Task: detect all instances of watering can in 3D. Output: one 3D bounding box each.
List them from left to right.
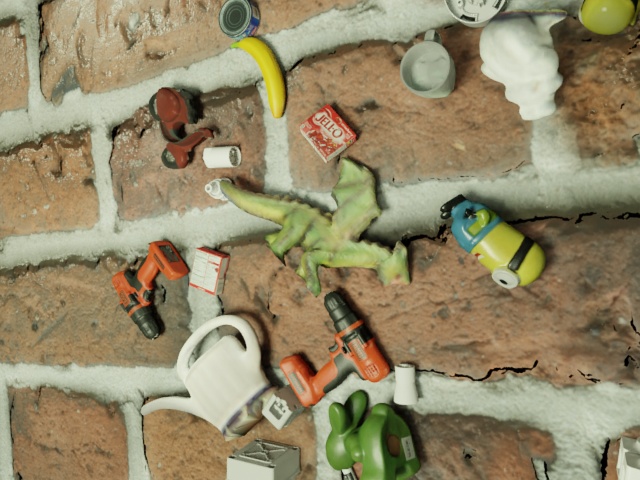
[{"bbox_3d":[-0.224,0.315,1.066,0.226,0.104,0.344,46,108,18],"label":"watering can"}]

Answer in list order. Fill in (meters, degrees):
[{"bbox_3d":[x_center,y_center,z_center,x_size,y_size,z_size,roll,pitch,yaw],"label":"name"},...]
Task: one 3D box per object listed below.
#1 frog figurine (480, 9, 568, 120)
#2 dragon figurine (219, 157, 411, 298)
[{"bbox_3d":[0.305,-0.266,0.791,0.138,0.123,0.158,24,115,58],"label":"frog figurine"},{"bbox_3d":[0.003,-0.049,0.970,0.242,0.121,0.414,-44,74,2],"label":"dragon figurine"}]
